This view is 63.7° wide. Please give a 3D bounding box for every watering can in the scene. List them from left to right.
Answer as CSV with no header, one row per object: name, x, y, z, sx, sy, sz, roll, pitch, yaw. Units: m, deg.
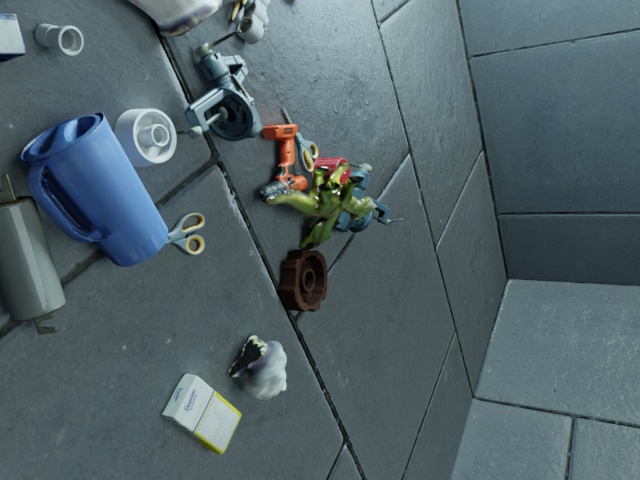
watering can,-0.308,-0.476,0.941,0.353,0.104,0.219,-49,134,-27

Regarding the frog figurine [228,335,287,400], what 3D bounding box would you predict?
frog figurine,-0.116,0.312,1.200,0.157,0.121,0.141,52,28,-29

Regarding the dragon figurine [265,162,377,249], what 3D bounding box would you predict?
dragon figurine,0.004,-0.069,1.367,0.414,0.124,0.237,-20,134,-37
